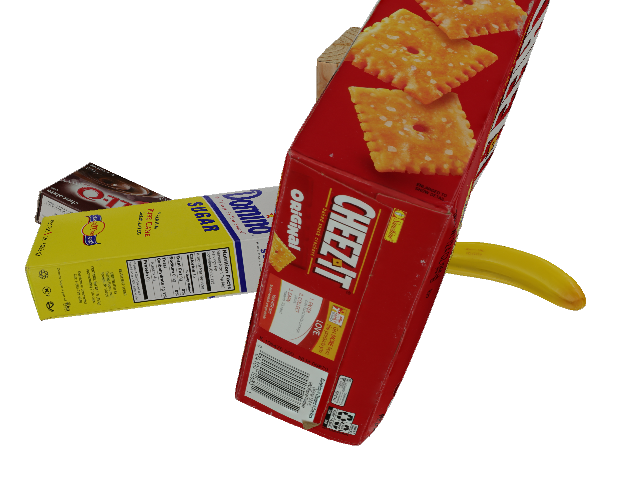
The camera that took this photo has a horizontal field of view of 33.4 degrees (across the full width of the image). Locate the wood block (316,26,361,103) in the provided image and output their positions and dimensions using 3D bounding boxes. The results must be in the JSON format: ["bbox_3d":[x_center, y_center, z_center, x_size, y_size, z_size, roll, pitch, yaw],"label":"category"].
[{"bbox_3d":[0.050,-0.066,0.913,0.091,0.206,0.090,11,31,17],"label":"wood block"}]

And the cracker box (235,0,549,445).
[{"bbox_3d":[0.041,-0.036,0.495,0.072,0.164,0.213,22,48,7],"label":"cracker box"}]

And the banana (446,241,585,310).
[{"bbox_3d":[0.187,0.034,1.093,0.198,0.037,0.069,11,39,33],"label":"banana"}]

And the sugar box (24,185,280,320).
[{"bbox_3d":[-0.100,0.005,0.713,0.176,0.048,0.093,-10,24,-3],"label":"sugar box"}]

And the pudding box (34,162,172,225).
[{"bbox_3d":[-0.195,-0.024,0.999,0.113,0.039,0.090,22,26,11],"label":"pudding box"}]
